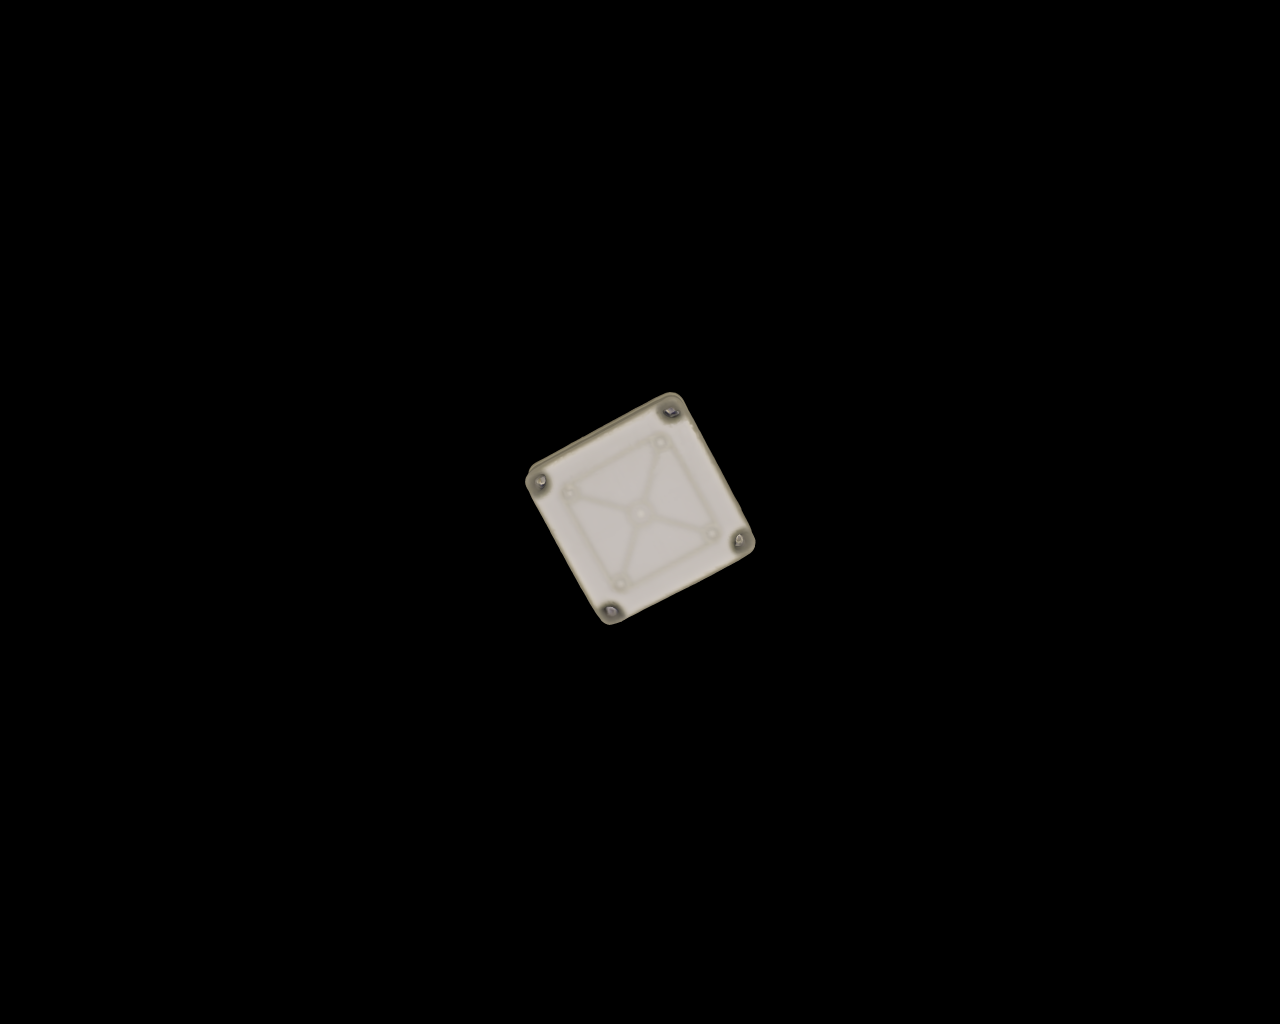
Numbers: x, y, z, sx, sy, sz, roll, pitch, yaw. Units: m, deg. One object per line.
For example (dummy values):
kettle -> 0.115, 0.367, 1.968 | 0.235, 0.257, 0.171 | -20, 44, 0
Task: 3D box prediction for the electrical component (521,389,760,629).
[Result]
electrical component -> 0.001, -0.003, 0.650 | 0.109, 0.108, 0.056 | -28, 7, 4
